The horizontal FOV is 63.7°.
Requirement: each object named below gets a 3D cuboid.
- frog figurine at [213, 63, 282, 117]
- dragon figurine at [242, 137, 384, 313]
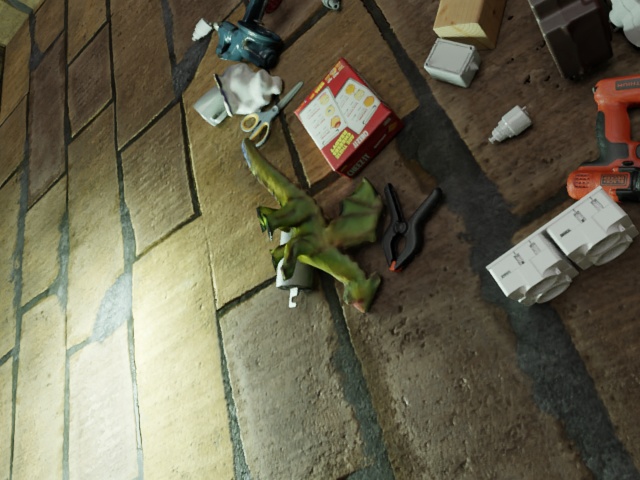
[{"bbox_3d":[-0.178,-0.396,1.335,0.160,0.138,0.122,-19,-7,-4],"label":"frog figurine"},{"bbox_3d":[0.003,-0.051,1.011,0.243,0.415,0.120,-15,-15,-8],"label":"dragon figurine"}]
